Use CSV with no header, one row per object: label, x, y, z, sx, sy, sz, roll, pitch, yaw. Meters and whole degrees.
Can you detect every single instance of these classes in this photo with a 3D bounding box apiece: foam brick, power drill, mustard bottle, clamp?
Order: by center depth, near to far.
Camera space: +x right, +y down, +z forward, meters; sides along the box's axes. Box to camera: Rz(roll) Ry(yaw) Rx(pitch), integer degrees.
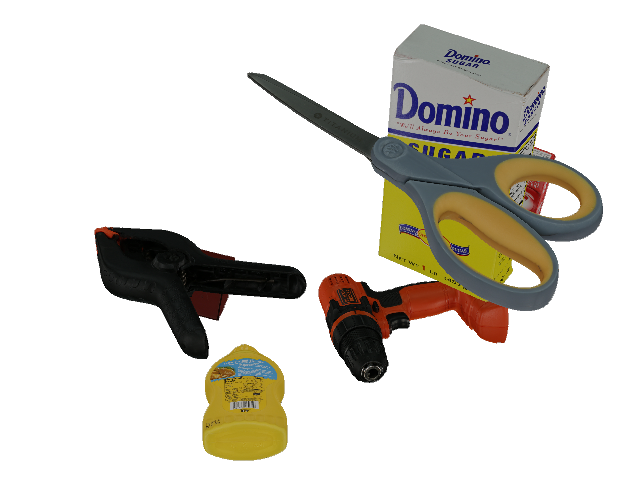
clamp,-0.098,0.026,0.802,0.120,0.039,0.172,-18,37,-41
foam brick,-0.135,0.042,1.124,0.078,0.051,0.053,15,31,2
power drill,0.100,0.084,1.137,0.187,0.057,0.184,-5,28,-10
mustard bottle,-0.090,0.182,1.274,0.096,0.058,0.191,-3,28,-3

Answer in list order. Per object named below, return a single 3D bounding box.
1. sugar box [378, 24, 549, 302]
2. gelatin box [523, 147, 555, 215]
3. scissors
sugar box,0.091,-0.048,0.715,0.093,0.176,0.048,23,48,23
gelatin box,0.154,-0.056,0.931,0.089,0.030,0.073,23,-35,15
scissors,0.055,-0.044,0.528,0.096,0.016,0.202,-26,54,-21
